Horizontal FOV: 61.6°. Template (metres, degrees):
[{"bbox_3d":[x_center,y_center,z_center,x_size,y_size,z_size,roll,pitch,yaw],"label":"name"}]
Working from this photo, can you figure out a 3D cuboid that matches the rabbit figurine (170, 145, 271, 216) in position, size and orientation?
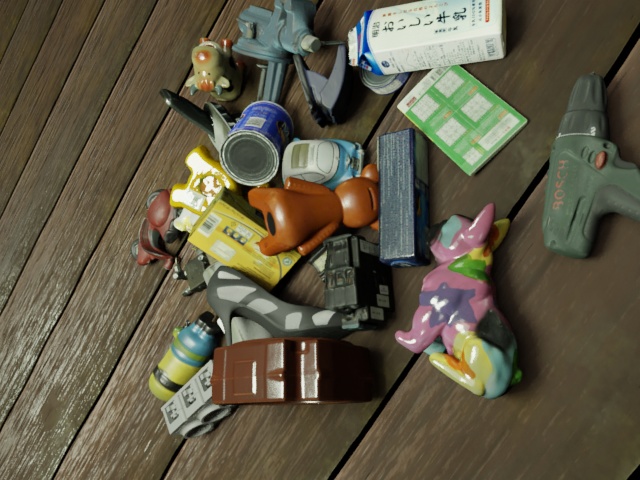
[{"bbox_3d":[-0.177,-0.101,1.006,0.162,0.173,0.121,17,97,-3],"label":"rabbit figurine"}]

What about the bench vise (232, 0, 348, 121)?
[{"bbox_3d":[-0.084,-0.332,1.012,0.224,0.129,0.240,29,117,29],"label":"bench vise"}]

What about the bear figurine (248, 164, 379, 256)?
[{"bbox_3d":[0.003,-0.049,0.844,0.132,0.196,0.120,-2,104,64],"label":"bear figurine"}]

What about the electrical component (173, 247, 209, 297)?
[{"bbox_3d":[-0.252,0.061,1.077,0.102,0.045,0.078,-26,62,30],"label":"electrical component"}]

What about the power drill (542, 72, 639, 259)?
[{"bbox_3d":[0.367,-0.079,0.618,0.208,0.086,0.232,19,92,35],"label":"power drill"}]

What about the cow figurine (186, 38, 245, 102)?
[{"bbox_3d":[-0.205,-0.326,1.055,0.086,0.195,0.127,2,85,4],"label":"cow figurine"}]

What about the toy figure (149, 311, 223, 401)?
[{"bbox_3d":[-0.254,0.220,1.010,0.180,0.089,0.082,-57,46,14],"label":"toy figure"}]

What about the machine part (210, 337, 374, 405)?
[{"bbox_3d":[-0.041,0.195,0.782,0.201,0.201,0.087,-15,66,35],"label":"machine part"}]

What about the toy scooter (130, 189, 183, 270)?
[{"bbox_3d":[-0.332,-0.011,1.139,0.135,0.075,0.183,37,105,39],"label":"toy scooter"}]

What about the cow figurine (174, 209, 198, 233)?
[{"bbox_3d":[-0.210,-0.027,1.057,0.168,0.068,0.098,33,93,37],"label":"cow figurine"}]

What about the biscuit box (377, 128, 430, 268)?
[{"bbox_3d":[0.126,-0.061,0.810,0.063,0.059,0.202,-7,74,34],"label":"biscuit box"}]

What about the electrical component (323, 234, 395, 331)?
[{"bbox_3d":[0.058,0.066,0.794,0.058,0.114,0.134,-14,69,35],"label":"electrical component"}]

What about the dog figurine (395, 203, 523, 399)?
[{"bbox_3d":[0.202,0.067,0.692,0.192,0.108,0.219,30,95,39],"label":"dog figurine"}]

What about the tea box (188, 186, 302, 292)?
[{"bbox_3d":[-0.125,0.000,0.915,0.098,0.169,0.068,-47,20,18],"label":"tea box"}]

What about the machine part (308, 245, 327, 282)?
[{"bbox_3d":[-0.002,-0.003,0.909,0.084,0.039,0.139,-50,56,27],"label":"machine part"}]

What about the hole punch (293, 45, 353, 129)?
[{"bbox_3d":[0.018,-0.256,0.904,0.092,0.142,0.115,-14,88,7],"label":"hole punch"}]

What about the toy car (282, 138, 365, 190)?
[{"bbox_3d":[-0.009,-0.123,0.904,0.162,0.103,0.109,-1,79,39],"label":"toy car"}]

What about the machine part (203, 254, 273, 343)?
[{"bbox_3d":[-0.140,0.117,0.943,0.079,0.079,0.243,-38,67,24],"label":"machine part"}]

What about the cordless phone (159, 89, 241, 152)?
[{"bbox_3d":[-0.215,-0.221,1.034,0.088,0.184,0.147,-46,55,14],"label":"cordless phone"}]

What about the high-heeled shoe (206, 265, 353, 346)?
[{"bbox_3d":[-0.059,0.097,0.870,0.249,0.086,0.145,-6,60,-2],"label":"high-heeled shoe"}]
